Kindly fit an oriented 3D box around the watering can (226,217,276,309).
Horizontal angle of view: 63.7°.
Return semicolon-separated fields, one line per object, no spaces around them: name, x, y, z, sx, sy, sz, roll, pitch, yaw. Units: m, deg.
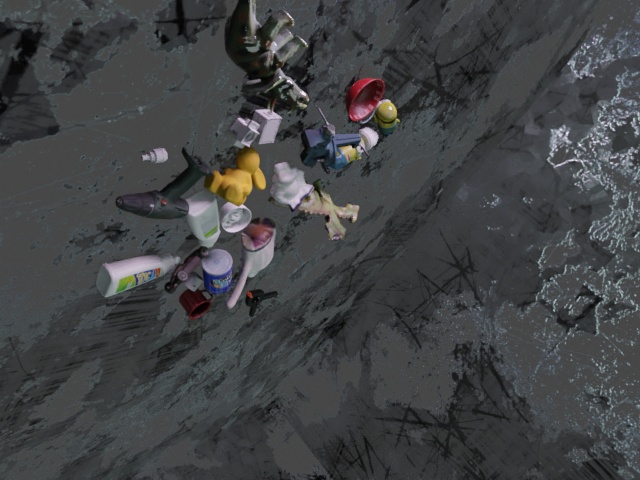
watering can;-0.238;0.062;1.819;0.219;0.104;0.355;97;17;-51

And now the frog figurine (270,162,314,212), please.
frog figurine;-0.114;-0.192;1.721;0.137;0.125;0.157;-39;122;7

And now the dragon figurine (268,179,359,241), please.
dragon figurine;0.006;-0.095;1.888;0.414;0.245;0.120;-20;152;-50
